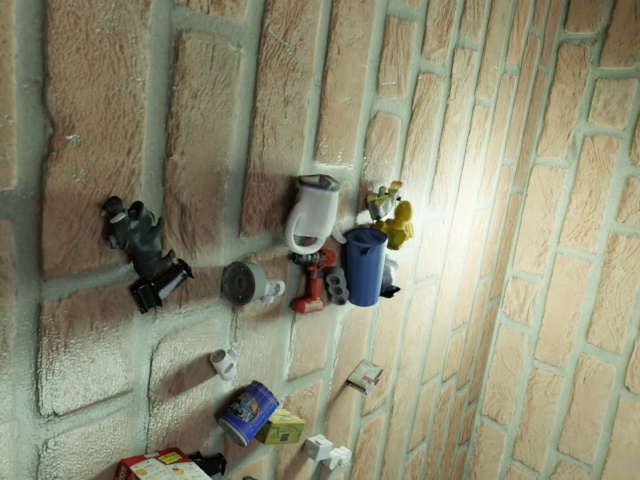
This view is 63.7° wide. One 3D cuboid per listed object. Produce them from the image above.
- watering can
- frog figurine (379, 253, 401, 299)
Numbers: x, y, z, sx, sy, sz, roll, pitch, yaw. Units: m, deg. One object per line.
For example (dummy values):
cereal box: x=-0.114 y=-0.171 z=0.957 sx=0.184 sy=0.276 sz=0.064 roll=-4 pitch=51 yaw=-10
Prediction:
watering can: x=0.004 y=-0.073 z=1.450 sx=0.348 sy=0.104 sz=0.223 roll=-5 pitch=109 yaw=-61
frog figurine: x=0.221 y=0.116 z=1.810 sx=0.135 sy=0.122 sz=0.163 roll=72 pitch=12 yaw=-62
